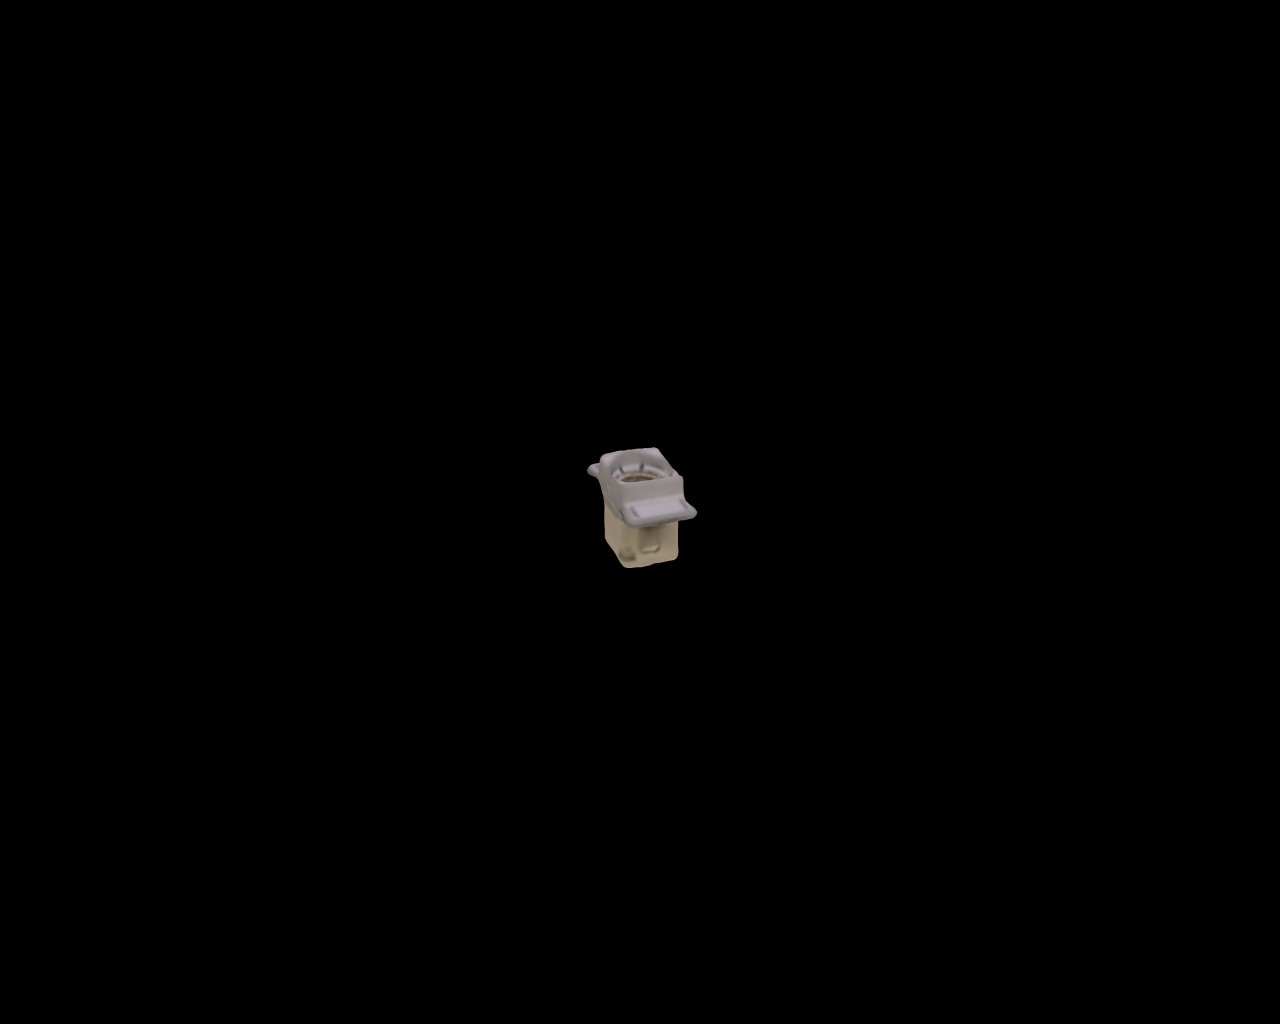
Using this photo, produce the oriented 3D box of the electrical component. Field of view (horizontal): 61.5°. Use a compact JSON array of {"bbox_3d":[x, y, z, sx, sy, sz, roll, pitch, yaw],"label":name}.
[{"bbox_3d":[0.001,-0.003,0.650,0.042,0.063,0.081,-9,30,-16],"label":"electrical component"}]
